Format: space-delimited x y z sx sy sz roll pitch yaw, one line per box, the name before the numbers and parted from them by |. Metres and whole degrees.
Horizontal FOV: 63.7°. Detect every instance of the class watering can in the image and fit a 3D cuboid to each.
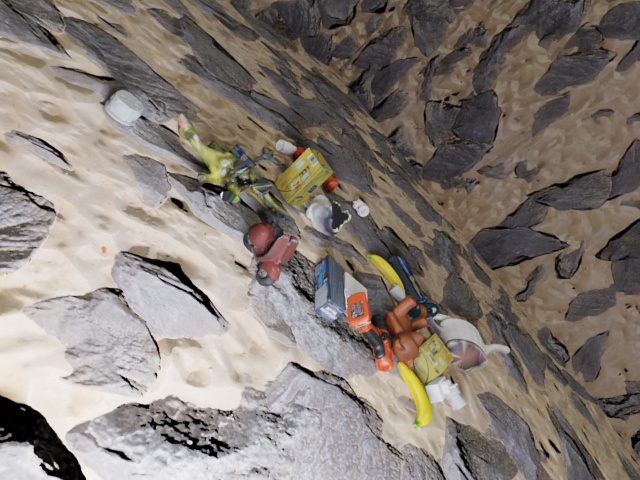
watering can | 0.528 0.362 1.782 0.347 0.102 0.228 25 24 -4

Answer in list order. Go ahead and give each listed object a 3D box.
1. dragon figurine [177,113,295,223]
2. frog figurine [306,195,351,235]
dragon figurine | -0.238 -0.199 1.421 0.404 0.121 0.248 39 14 -42
frog figurine | 0.005 -0.085 1.682 0.137 0.122 0.160 8 7 -46
